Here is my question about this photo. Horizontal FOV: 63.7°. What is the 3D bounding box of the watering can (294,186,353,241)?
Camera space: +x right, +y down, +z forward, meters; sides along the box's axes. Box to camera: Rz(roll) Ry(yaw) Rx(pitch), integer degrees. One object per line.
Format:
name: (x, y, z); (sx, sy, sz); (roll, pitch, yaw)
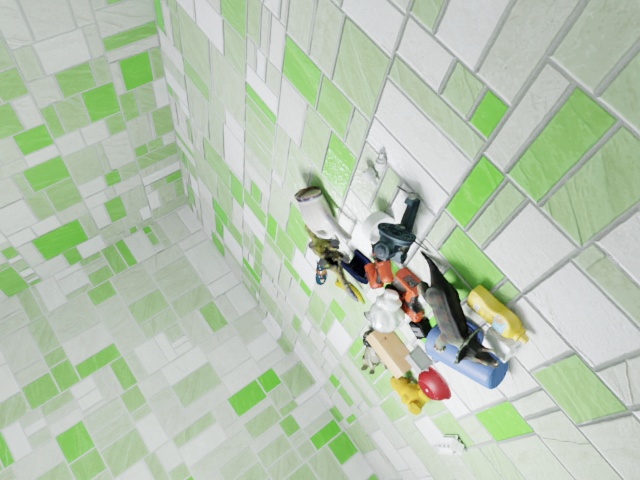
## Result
watering can: (0.006, -0.102, 2.026); (0.349, 0.105, 0.221); (14, 130, 61)

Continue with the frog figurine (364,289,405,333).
frog figurine: (0.243, 0.251, 1.821); (0.137, 0.126, 0.156); (21, 134, -15)

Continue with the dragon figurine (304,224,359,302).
dragon figurine: (0.040, 0.083, 2.245); (0.409, 0.122, 0.243); (62, 175, -3)
